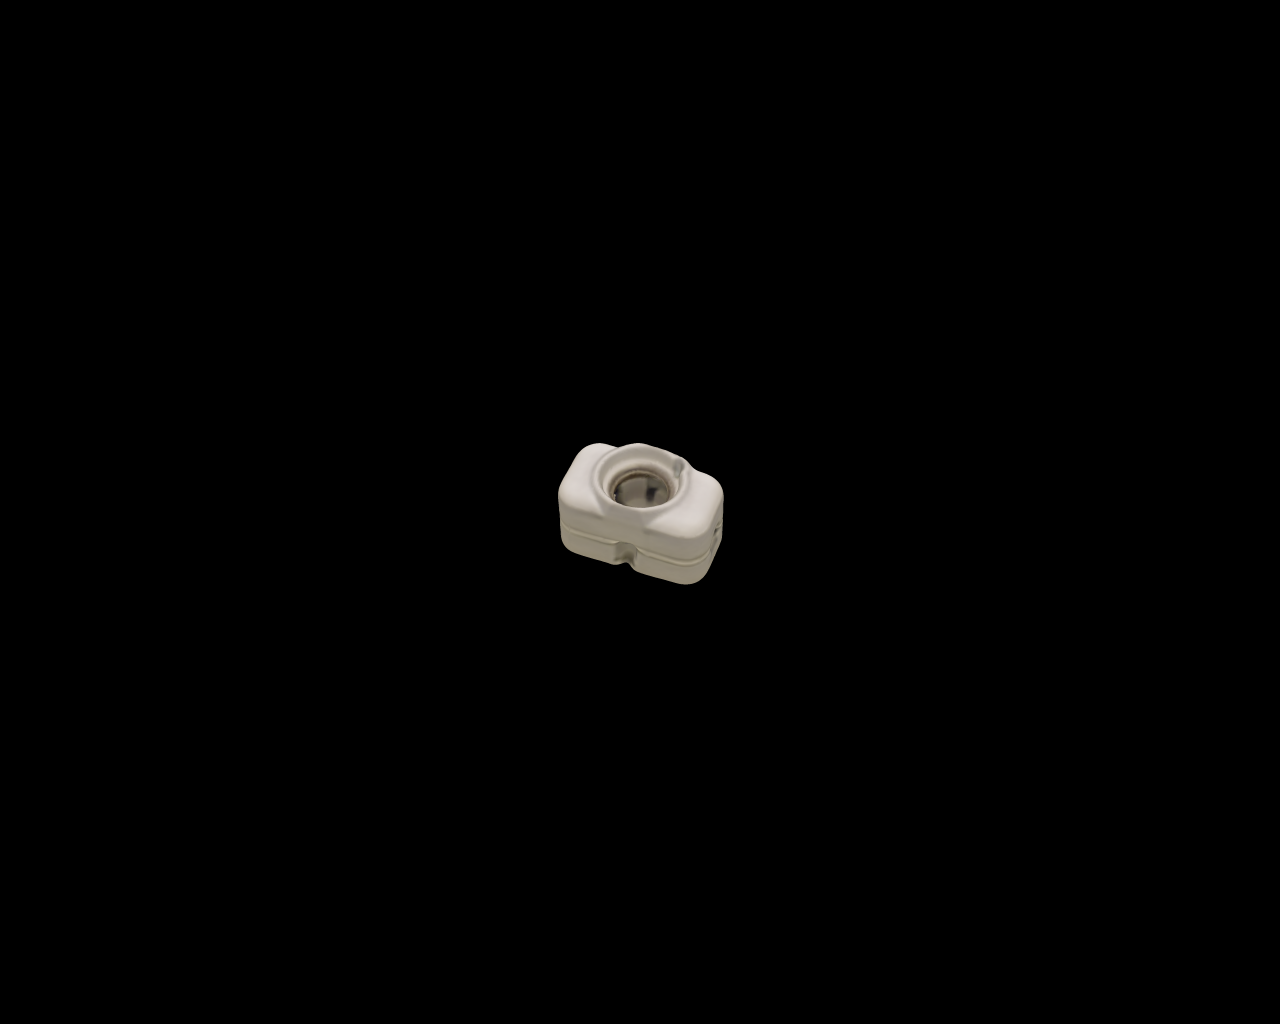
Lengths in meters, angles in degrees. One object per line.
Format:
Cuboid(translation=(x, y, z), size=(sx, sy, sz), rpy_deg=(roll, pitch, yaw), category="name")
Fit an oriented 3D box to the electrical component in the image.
Cuboid(translation=(0.001, -0.003, 0.650), size=(0.095, 0.054, 0.059), rpy_deg=(17, -39, 14), category="electrical component")
